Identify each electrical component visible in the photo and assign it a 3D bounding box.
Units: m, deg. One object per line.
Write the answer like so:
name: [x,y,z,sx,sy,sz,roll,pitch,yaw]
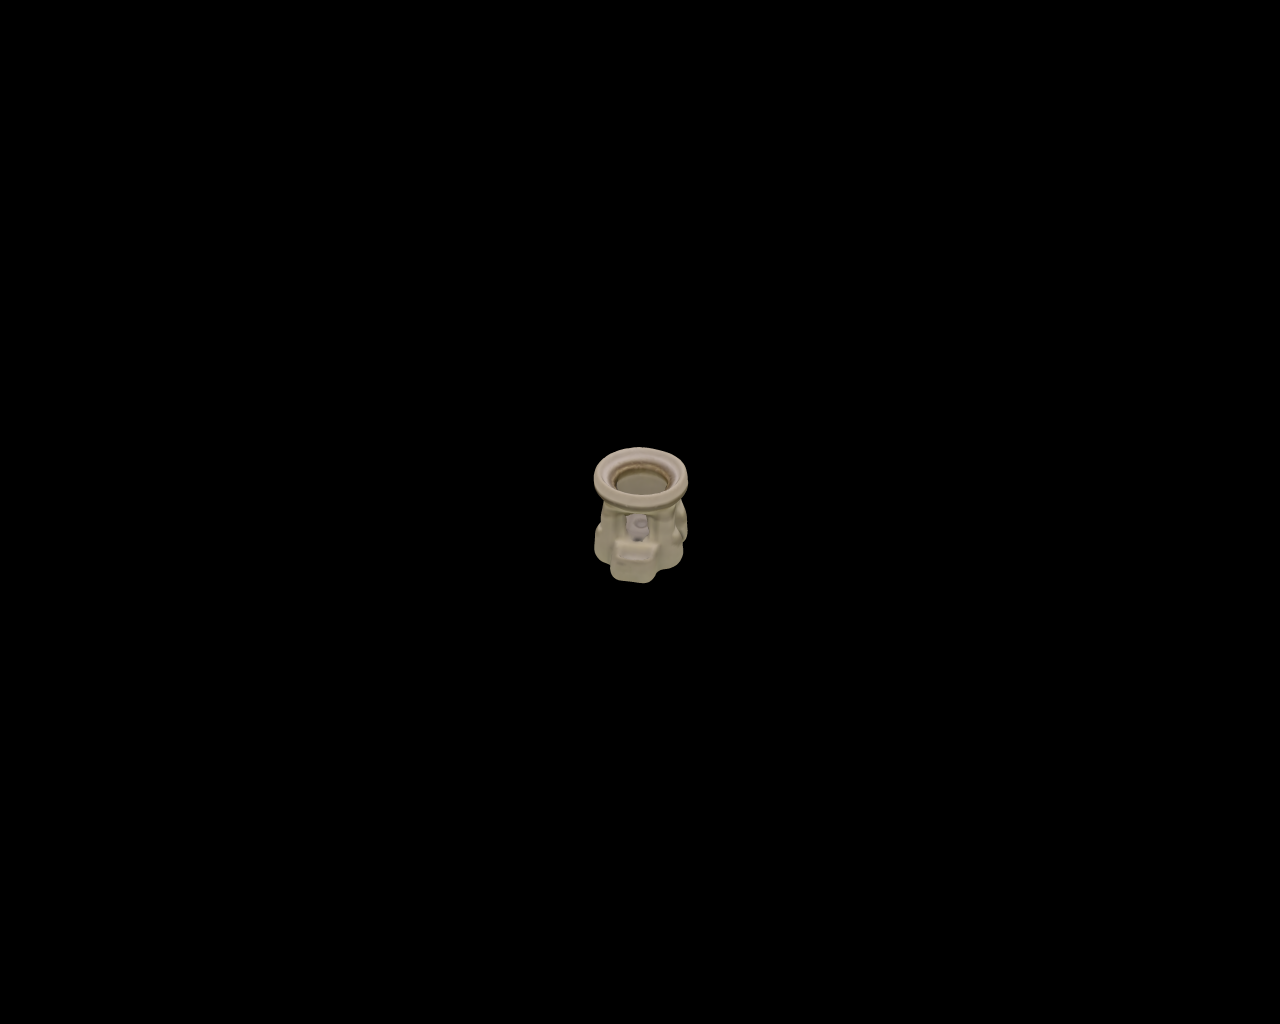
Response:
electrical component: [0.001,-0.003,0.650,0.058,0.056,0.078,6,37,8]
